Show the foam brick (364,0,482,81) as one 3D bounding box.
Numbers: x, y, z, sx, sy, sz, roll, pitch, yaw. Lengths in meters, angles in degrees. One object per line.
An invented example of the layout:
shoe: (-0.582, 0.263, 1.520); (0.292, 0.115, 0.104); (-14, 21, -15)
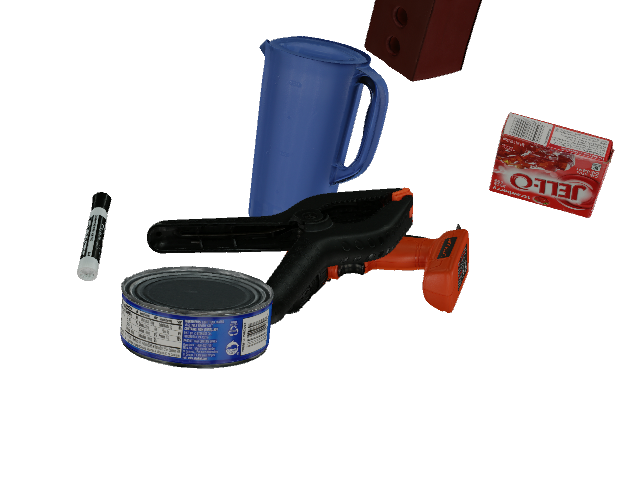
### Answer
foam brick: (0.071, -0.156, 0.722); (0.051, 0.078, 0.053); (-22, 49, -36)

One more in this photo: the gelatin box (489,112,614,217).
gelatin box: (0.189, -0.061, 0.880); (0.089, 0.030, 0.073); (18, -34, 12)

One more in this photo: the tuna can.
tuna can: (-0.070, 0.042, 0.604); (0.086, 0.034, 0.086); (5, 14, -1)

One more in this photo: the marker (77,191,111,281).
marker: (-0.220, -0.007, 1.044); (0.020, 0.020, 0.121); (0, 40, -3)

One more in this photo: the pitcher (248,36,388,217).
pitcher: (-0.013, -0.128, 1.351); (0.144, 0.243, 0.149); (4, 22, -16)

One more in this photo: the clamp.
clamp: (-0.018, -0.004, 0.824); (0.209, 0.036, 0.165); (-23, 34, -38)

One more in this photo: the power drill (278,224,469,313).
power drill: (0.053, 0.028, 1.115); (0.188, 0.057, 0.184); (8, 32, 18)
